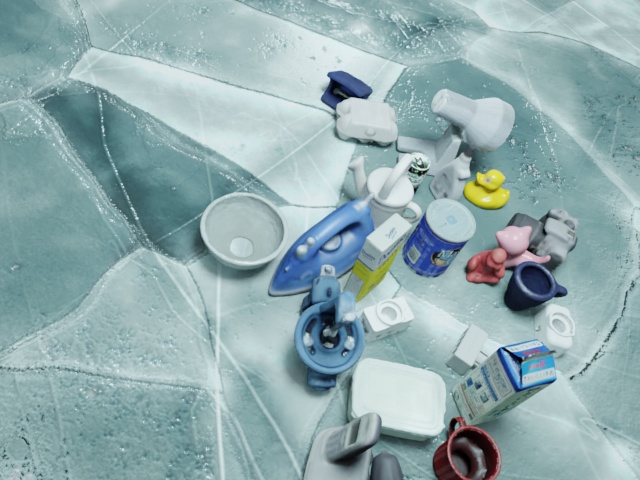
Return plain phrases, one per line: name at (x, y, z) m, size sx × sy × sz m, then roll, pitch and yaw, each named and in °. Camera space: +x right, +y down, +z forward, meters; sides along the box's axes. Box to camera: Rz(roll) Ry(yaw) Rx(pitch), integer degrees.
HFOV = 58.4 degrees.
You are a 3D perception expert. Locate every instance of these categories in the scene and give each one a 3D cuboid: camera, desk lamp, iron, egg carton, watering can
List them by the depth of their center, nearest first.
iron at (0.010, 0.004, 1.090) m, size 0.118 × 0.141 × 0.259 m, roll 44°, pitch 56°, yaw 15°
watering can at (0.132, -0.102, 1.166) m, size 0.173 × 0.194 × 0.101 m, roll 18°, pitch 53°, yaw -3°
camera at (0.491, -0.020, 1.270) m, size 0.136 × 0.101 × 0.143 m, roll 30°, pitch 54°, yaw 6°
desk lamp at (0.303, -0.243, 1.300) m, size 0.203 × 0.213 × 0.118 m, roll 8°, pitch 54°, yaw -10°
egg carton at (0.110, -0.279, 1.359) m, size 0.150 × 0.069 × 0.107 m, roll 6°, pitch 55°, yaw -12°

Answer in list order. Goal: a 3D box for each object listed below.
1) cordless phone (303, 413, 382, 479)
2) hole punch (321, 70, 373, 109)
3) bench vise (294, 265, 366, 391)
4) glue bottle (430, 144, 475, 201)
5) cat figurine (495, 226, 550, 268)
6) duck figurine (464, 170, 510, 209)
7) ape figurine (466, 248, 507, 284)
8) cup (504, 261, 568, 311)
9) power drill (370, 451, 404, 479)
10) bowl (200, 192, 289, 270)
cordless phone at (0.038, 0.335, 0.842) m, size 0.094 × 0.185 × 0.147 m, roll 16°, pitch 53°, yaw -4°
hole punch at (0.069, -0.374, 1.400) m, size 0.108 × 0.091 × 0.101 m, roll 34°, pitch 54°, yaw 9°
bench vise at (0.009, 0.123, 0.959) m, size 0.122 × 0.219 × 0.207 m, roll -9°, pitch 59°, yaw -21°
glue bottle at (0.298, -0.146, 1.257) m, size 0.037 × 0.173 × 0.078 m, roll -13°, pitch 60°, yaw -23°
cat figurine at (0.423, 0.021, 1.212) m, size 0.127 × 0.117 × 0.067 m, roll 33°, pitch 54°, yaw 8°
duck figurine at (0.396, -0.124, 1.324) m, size 0.104 × 0.086 × 0.077 m, roll 17°, pitch 53°, yaw -4°
ape figurine at (0.353, 0.049, 1.188) m, size 0.077 × 0.092 × 0.076 m, roll 39°, pitch 55°, yaw 13°
cup at (0.431, 0.107, 1.169) m, size 0.118 × 0.095 × 0.092 m, roll 17°, pitch 53°, yaw -4°
power drill at (0.076, 0.427, 0.775) m, size 0.076 × 0.208 × 0.229 m, roll 1°, pitch 56°, yaw -15°
bowl at (-0.146, -0.005, 1.093) m, size 0.167 × 0.074 × 0.167 m, roll 8°, pitch 55°, yaw -11°
